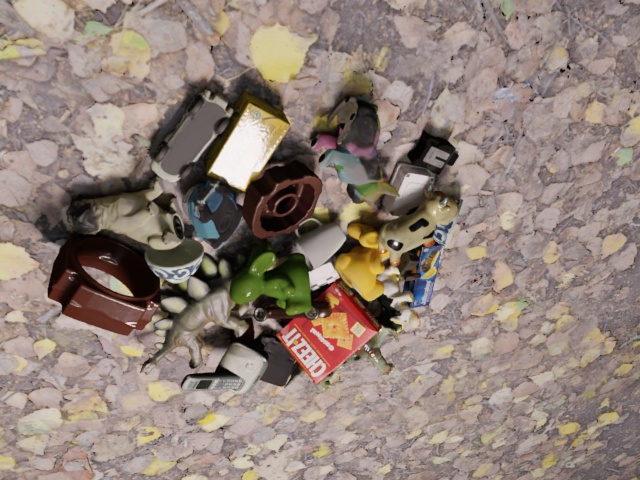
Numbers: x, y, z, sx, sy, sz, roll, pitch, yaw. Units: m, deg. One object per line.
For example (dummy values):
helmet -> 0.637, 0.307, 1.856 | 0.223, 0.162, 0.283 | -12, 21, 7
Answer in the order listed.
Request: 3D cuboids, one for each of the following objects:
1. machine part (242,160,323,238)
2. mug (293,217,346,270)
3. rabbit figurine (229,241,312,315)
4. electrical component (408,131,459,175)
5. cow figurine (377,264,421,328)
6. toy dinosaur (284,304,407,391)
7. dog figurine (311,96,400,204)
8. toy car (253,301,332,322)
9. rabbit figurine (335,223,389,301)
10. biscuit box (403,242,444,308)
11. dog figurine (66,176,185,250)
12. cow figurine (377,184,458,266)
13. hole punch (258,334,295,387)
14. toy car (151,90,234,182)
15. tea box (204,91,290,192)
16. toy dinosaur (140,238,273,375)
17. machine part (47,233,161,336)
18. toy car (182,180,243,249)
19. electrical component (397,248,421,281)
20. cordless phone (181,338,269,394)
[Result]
machine part -> -0.080, -0.082, 1.122 | 0.179, 0.056, 0.179 | -29, 148, -20
mug -> -0.003, -0.004, 1.231 | 0.107, 0.081, 0.109 | -33, 96, -13
rabbit figurine -> -0.111, 0.090, 1.167 | 0.170, 0.121, 0.159 | -4, 107, -17
electrical component -> 0.263, -0.186, 1.196 | 0.119, 0.048, 0.074 | 21, 117, -26
cow figurine -> 0.184, 0.151, 1.341 | 0.098, 0.167, 0.068 | -25, 158, 8
toy dinosaur -> 0.062, 0.286, 1.433 | 0.405, 0.131, 0.192 | -21, 115, 3
dog figurine -> 0.097, -0.172, 1.122 | 0.219, 0.109, 0.191 | 28, 110, -36
toy car -> -0.067, 0.168, 1.290 | 0.202, 0.089, 0.053 | -4, 88, 26
rabbit figurine -> 0.119, 0.030, 1.283 | 0.173, 0.122, 0.162 | -37, 118, -8
biscuit box -> 0.261, 0.080, 1.374 | 0.059, 0.063, 0.202 | -5, 125, -13
dog figurine -> -0.389, -0.030, 1.088 | 0.191, 0.121, 0.172 | -13, 124, 10
cow figurine -> 0.217, -0.040, 1.184 | 0.195, 0.086, 0.127 | -27, 139, -12
hole punch -> -0.131, 0.309, 1.414 | 0.142, 0.092, 0.115 | 30, 81, -31
toy car -> -0.247, -0.197, 1.029 | 0.073, 0.056, 0.201 | 34, 108, -27
tea box -> -0.146, -0.190, 1.054 | 0.098, 0.068, 0.169 | 25, 113, -32
toy dinosaur -> -0.250, 0.141, 1.238 | 0.471, 0.105, 0.198 | -42, 122, 1
machine part -> -0.425, 0.082, 1.078 | 0.201, 0.201, 0.087 | 27, 111, -31
toy car -> -0.230, -0.060, 1.092 | 0.109, 0.103, 0.161 | -58, 157, -20
electrical component -> 0.218, 0.050, 1.321 | 0.045, 0.102, 0.078 | 5, 136, -24
cordless phone -> -0.228, 0.300, 1.269 | 0.184, 0.089, 0.146 | 7, 127, -40
